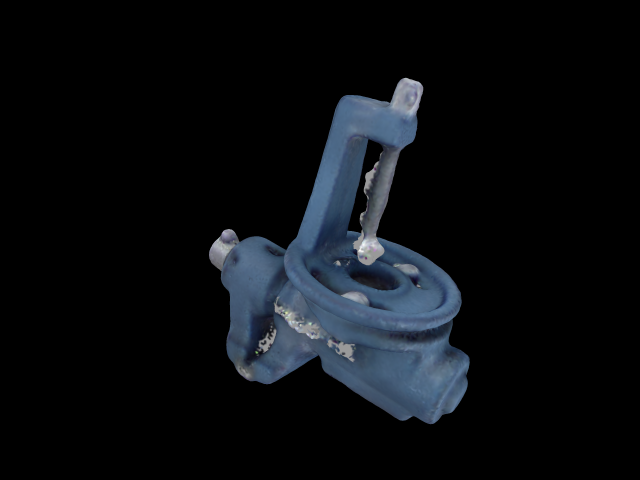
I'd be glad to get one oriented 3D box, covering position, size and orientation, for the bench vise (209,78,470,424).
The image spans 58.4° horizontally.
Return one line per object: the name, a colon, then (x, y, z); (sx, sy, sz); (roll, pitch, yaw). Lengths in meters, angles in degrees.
bench vise: (0.000, 0.004, 0.389); (0.207, 0.220, 0.122); (4, 16, 16)
